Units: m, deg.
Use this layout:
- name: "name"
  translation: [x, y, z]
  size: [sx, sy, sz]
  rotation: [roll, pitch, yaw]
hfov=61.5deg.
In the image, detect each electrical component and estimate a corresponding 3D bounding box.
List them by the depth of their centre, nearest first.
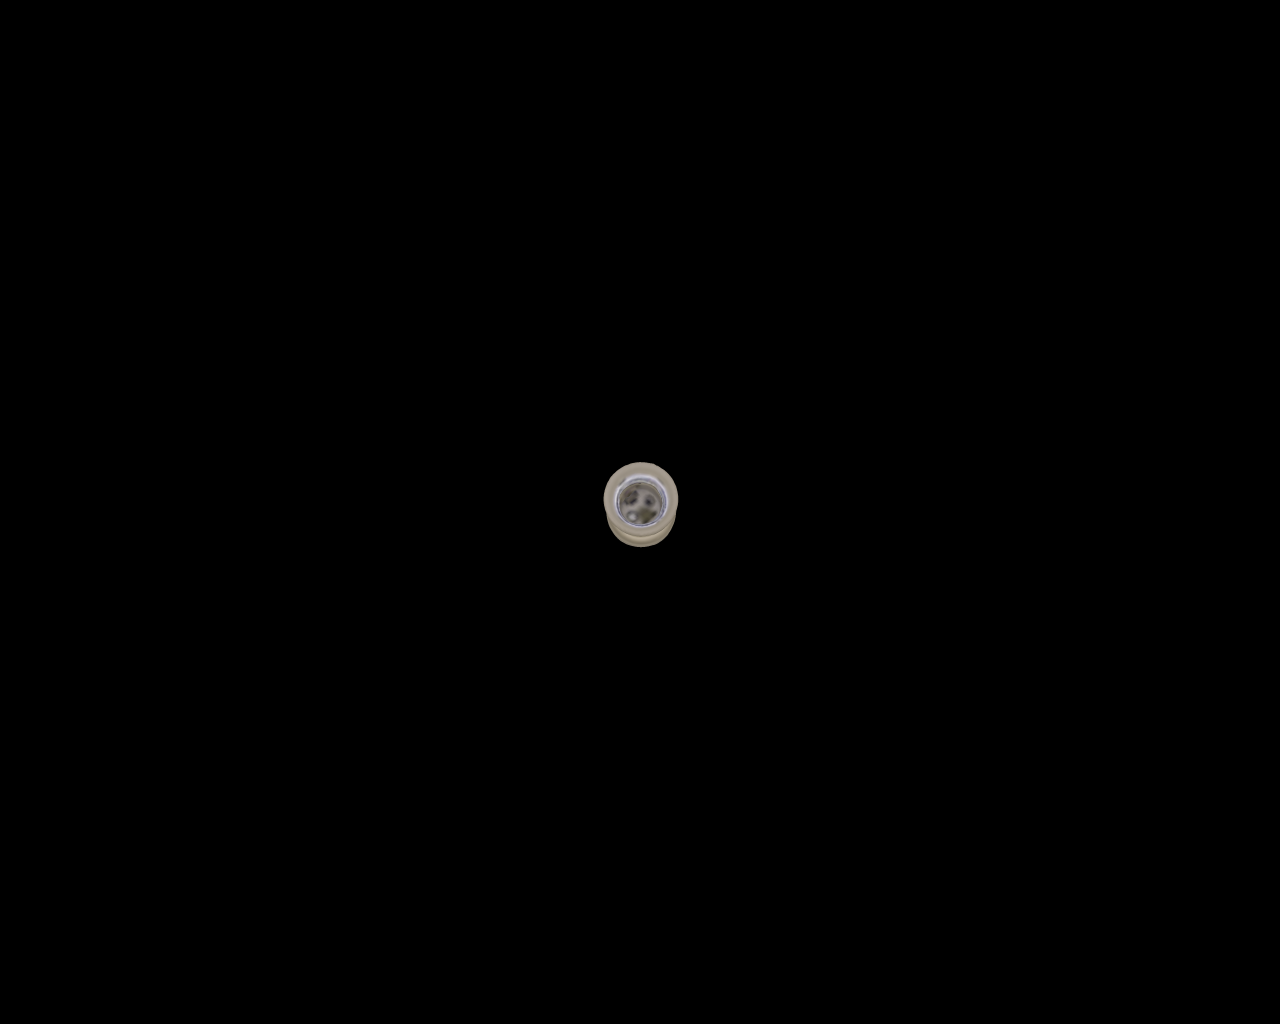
- name: "electrical component"
  translation: [0.001, -0.003, 0.650]
  size: [0.045, 0.045, 0.055]
  rotation: [0, -12, 0]
